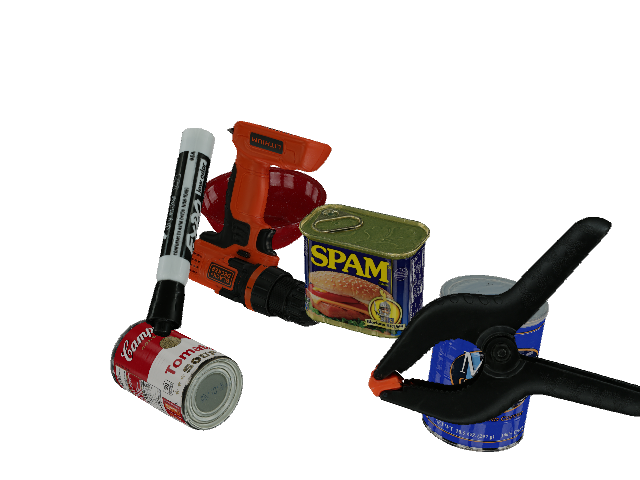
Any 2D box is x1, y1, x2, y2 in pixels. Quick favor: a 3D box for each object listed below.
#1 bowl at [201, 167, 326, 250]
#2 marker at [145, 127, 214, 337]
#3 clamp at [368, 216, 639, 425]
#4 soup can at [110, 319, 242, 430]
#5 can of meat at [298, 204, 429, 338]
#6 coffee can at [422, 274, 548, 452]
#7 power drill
[{"bbox_3d":[-0.074,-0.032,1.330,0.162,0.055,0.162,0,31,0],"label":"bowl"},{"bbox_3d":[-0.076,-0.005,0.585,0.020,0.121,0.020,6,-24,3],"label":"marker"},{"bbox_3d":[0.117,0.072,0.639,0.171,0.120,0.039,-26,-8,10],"label":"clamp"},{"bbox_3d":[-0.125,0.116,0.927,0.102,0.068,0.068,20,13,40],"label":"soup can"},{"bbox_3d":[0.035,0.026,0.864,0.102,0.084,0.057,13,33,24],"label":"can of meat"},{"bbox_3d":[0.158,0.118,1.035,0.103,0.140,0.103,5,22,-2],"label":"coffee can"},{"bbox_3d":[-0.052,-0.019,1.103,0.185,0.188,0.057,20,7,29],"label":"power drill"}]
